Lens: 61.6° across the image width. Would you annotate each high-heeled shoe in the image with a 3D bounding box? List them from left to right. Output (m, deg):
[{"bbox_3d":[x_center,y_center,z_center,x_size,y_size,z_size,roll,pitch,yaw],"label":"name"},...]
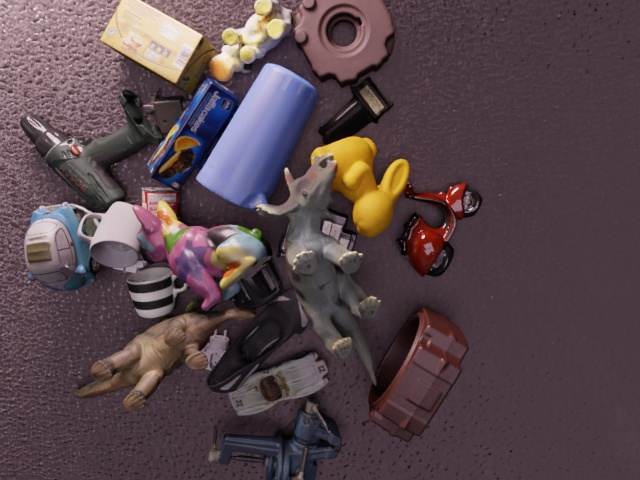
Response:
[{"bbox_3d":[-0.109,0.170,0.970,0.086,0.145,0.248,38,105,25],"label":"high-heeled shoe"}]

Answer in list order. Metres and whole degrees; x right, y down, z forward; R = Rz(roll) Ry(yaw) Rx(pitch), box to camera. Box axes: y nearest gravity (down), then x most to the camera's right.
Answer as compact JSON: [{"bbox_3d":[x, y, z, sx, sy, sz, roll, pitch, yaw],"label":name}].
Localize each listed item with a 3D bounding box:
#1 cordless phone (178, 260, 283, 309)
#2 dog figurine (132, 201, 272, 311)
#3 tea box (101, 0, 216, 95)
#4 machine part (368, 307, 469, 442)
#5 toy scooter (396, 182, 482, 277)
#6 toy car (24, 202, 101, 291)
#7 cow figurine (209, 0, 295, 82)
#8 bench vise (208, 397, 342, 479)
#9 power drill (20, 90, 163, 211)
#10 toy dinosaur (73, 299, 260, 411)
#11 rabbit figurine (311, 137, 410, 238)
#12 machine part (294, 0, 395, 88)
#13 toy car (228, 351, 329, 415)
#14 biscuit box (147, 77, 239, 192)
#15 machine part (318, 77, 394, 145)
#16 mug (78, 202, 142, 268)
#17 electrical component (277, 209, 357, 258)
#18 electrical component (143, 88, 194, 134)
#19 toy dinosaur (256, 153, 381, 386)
[{"bbox_3d":[-0.178,0.076,1.014,0.184,0.089,0.146,-25,97,18],"label":"cordless phone"},{"bbox_3d":[-0.209,0.001,0.906,0.219,0.108,0.191,47,114,5],"label":"dog figurine"},{"bbox_3d":[-0.282,-0.340,0.939,0.170,0.068,0.098,33,94,11],"label":"tea box"},{"bbox_3d":[0.165,0.227,0.939,0.087,0.201,0.201,30,99,3],"label":"machine part"},{"bbox_3d":[0.193,-0.031,0.964,0.135,0.075,0.183,26,96,-1],"label":"toy scooter"},{"bbox_3d":[-0.460,0.019,0.936,0.109,0.103,0.161,-6,100,3],"label":"toy car"},{"bbox_3d":[-0.120,-0.345,0.941,0.167,0.098,0.068,-32,100,26],"label":"cow figurine"},{"bbox_3d":[-0.086,0.397,1.016,0.241,0.129,0.223,10,111,-11],"label":"bench vise"},{"bbox_3d":[-0.409,-0.184,0.982,0.207,0.086,0.232,-35,96,4],"label":"power drill"},{"bbox_3d":[-0.305,0.212,0.968,0.472,0.198,0.105,-26,98,15],"label":"toy dinosaur"},{"bbox_3d":[0.076,-0.086,0.940,0.162,0.121,0.173,-18,69,-21],"label":"rabbit figurine"},{"bbox_3d":[0.043,-0.360,0.937,0.179,0.056,0.179,0,99,2],"label":"machine part"},{"bbox_3d":[-0.080,0.276,1.036,0.202,0.056,0.073,-21,96,7],"label":"toy car"},{"bbox_3d":[-0.227,-0.187,0.952,0.062,0.059,0.202,29,103,-32],"label":"biscuit box"},{"bbox_3d":[0.058,-0.222,0.966,0.139,0.039,0.084,-42,102,7],"label":"machine part"},{"bbox_3d":[-0.371,-0.017,0.963,0.109,0.107,0.080,17,135,-21],"label":"mug"},{"bbox_3d":[-0.002,-0.003,0.991,0.134,0.058,0.114,19,101,1],"label":"electrical component"},{"bbox_3d":[-0.267,-0.239,0.984,0.102,0.045,0.078,-10,126,8],"label":"electrical component"},{"bbox_3d":[0.001,0.061,0.904,0.131,0.192,0.404,-21,122,-13],"label":"toy dinosaur"}]
